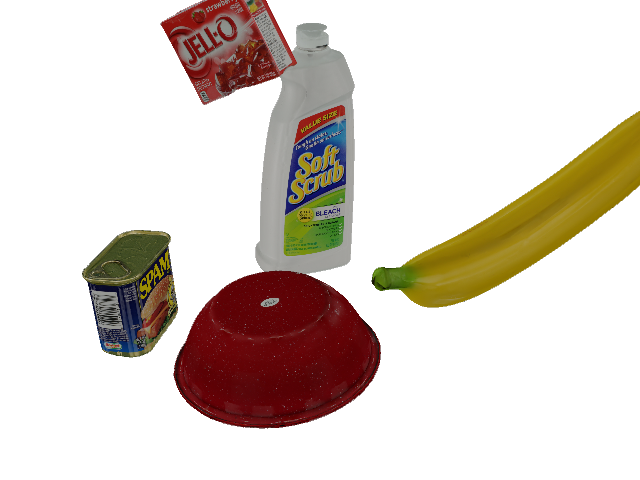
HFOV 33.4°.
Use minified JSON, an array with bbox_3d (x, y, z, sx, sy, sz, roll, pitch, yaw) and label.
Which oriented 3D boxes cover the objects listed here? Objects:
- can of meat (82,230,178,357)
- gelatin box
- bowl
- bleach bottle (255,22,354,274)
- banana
[{"bbox_3d":[-0.176,0.050,1.010,0.057,0.084,0.102,3,27,16],"label":"can of meat"},{"bbox_3d":[-0.072,-0.151,0.818,0.089,0.073,0.030,-12,22,41],"label":"gelatin box"},{"bbox_3d":[-0.035,0.070,0.816,0.162,0.055,0.162,-4,31,2],"label":"bowl"},{"bbox_3d":[-0.016,-0.091,1.069,0.102,0.251,0.068,-9,29,-17],"label":"bleach bottle"},{"bbox_3d":[0.121,-0.014,0.583,0.198,0.037,0.069,-32,-14,0],"label":"banana"}]
